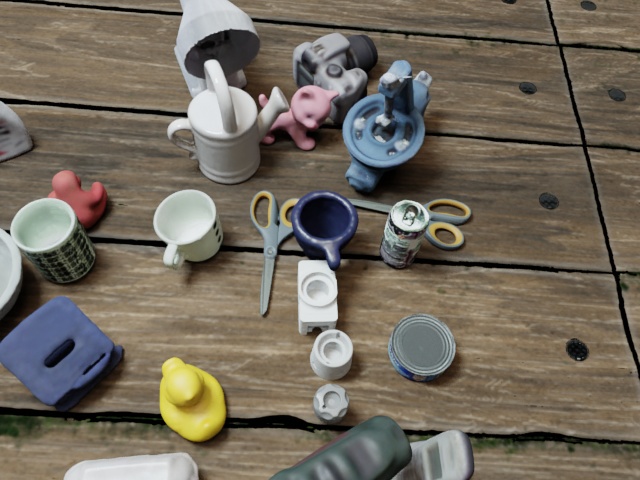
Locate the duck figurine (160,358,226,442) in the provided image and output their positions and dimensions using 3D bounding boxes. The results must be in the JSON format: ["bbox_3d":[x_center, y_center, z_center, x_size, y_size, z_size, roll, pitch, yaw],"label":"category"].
[{"bbox_3d":[-0.157,0.187,0.687,0.078,0.086,0.104,-30,66,-19],"label":"duck figurine"}]

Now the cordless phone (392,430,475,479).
[{"bbox_3d":[0.122,0.279,0.597,0.094,0.185,0.147,-3,60,-6],"label":"cordless phone"}]

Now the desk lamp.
[{"bbox_3d":[-0.177,-0.320,0.905,0.118,0.213,0.203,-19,63,-14],"label":"desk lamp"}]

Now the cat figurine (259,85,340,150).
[{"bbox_3d":[-0.036,-0.206,0.905,0.128,0.118,0.067,7,60,0],"label":"cat figurine"}]

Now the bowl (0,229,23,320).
[{"bbox_3d":[-0.462,0.063,0.743,0.167,0.075,0.167,2,60,-3],"label":"bowl"}]

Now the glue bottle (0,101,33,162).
[{"bbox_3d":[-0.483,-0.183,0.827,0.078,0.173,0.037,-31,66,-19],"label":"glue bottle"}]

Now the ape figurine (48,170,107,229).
[{"bbox_3d":[-0.350,-0.064,0.814,0.078,0.092,0.076,2,60,-3],"label":"ape figurine"}]

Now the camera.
[{"bbox_3d":[0.041,-0.295,0.972,0.137,0.101,0.143,-32,67,-20],"label":"camera"}]

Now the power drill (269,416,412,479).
[{"bbox_3d":[-0.014,0.270,0.578,0.230,0.208,0.075,-30,66,-20],"label":"power drill"}]

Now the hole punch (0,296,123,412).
[{"bbox_3d":[-0.314,0.138,0.700,0.101,0.091,0.109,35,64,16],"label":"hole punch"}]

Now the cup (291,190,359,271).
[{"bbox_3d":[0.007,0.003,0.801,0.092,0.095,0.117,-9,61,-9],"label":"cup"}]

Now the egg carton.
[{"bbox_3d":[-0.208,0.295,0.630,0.150,0.069,0.107,-4,60,-6],"label":"egg carton"}]

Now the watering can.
[{"bbox_3d":[-0.134,-0.181,0.840,0.173,0.194,0.100,-35,68,-21],"label":"watering can"}]

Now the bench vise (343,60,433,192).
[{"bbox_3d":[0.105,-0.203,0.855,0.121,0.220,0.207,14,60,4],"label":"bench vise"}]
